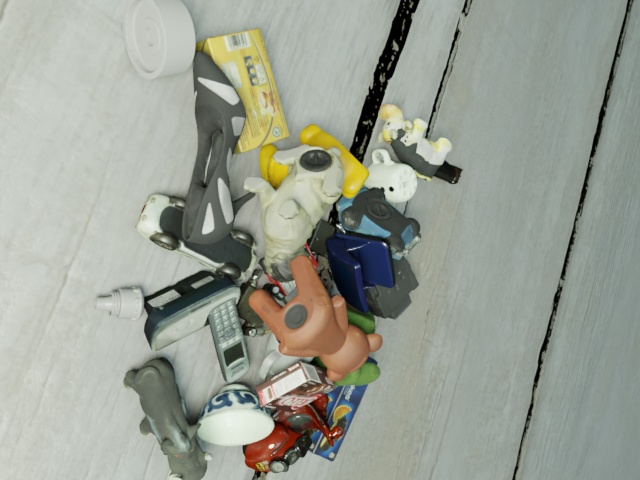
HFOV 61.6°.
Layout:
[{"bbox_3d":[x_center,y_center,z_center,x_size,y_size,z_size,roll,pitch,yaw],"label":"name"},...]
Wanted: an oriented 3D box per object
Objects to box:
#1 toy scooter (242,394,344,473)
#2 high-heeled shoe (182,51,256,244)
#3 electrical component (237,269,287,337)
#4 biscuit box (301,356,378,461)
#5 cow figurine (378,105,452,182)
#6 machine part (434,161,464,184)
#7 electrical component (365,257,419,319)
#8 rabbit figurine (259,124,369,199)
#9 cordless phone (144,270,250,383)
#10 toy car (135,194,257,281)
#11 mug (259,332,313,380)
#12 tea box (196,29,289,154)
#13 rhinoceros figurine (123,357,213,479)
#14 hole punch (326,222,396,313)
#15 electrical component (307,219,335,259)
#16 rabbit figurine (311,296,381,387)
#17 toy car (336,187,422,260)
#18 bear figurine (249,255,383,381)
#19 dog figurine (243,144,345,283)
[{"bbox_3d":[-0.036,0.329,0.908,0.184,0.135,0.075,-35,117,-29],"label":"toy scooter"},{"bbox_3d":[-0.167,-0.121,0.738,0.145,0.086,0.248,-35,114,-42],"label":"high-heeled shoe"},{"bbox_3d":[-0.103,0.109,0.888,0.078,0.045,0.102,47,67,-34],"label":"electrical component"},{"bbox_3d":[0.033,0.301,1.006,0.062,0.059,0.202,37,72,-35],"label":"biscuit box"},{"bbox_3d":[0.170,-0.187,1.049,0.167,0.068,0.098,31,82,-19],"label":"cow figurine"},{"bbox_3d":[0.247,-0.159,1.141,0.139,0.039,0.084,18,76,-36],"label":"machine part"},{"bbox_3d":[0.132,0.088,1.064,0.115,0.058,0.134,-40,117,-26],"label":"electrical component"},{"bbox_3d":[-0.028,-0.094,0.887,0.162,0.122,0.173,40,89,-31],"label":"rabbit figurine"},{"bbox_3d":[-0.180,0.152,0.813,0.146,0.089,0.184,-27,118,-34],"label":"cordless phone"},{"bbox_3d":[-0.178,-0.001,0.812,0.201,0.056,0.073,31,69,-37],"label":"toy car"},{"bbox_3d":[-0.060,0.200,0.891,0.109,0.081,0.107,-36,154,-51],"label":"mug"},{"bbox_3d":[-0.122,-0.224,0.822,0.098,0.068,0.169,-25,111,-33],"label":"tea box"},{"bbox_3d":[-0.214,0.258,0.776,0.073,0.112,0.190,-24,101,-36],"label":"rhinoceros figurine"},{"bbox_3d":[0.058,0.053,0.939,0.092,0.116,0.142,-44,132,-35],"label":"hole punch"},{"bbox_3d":[-0.002,-0.003,0.970,0.094,0.021,0.063,32,76,-38],"label":"electrical component"},{"bbox_3d":[0.035,0.199,0.957,0.121,0.159,0.170,13,102,-48],"label":"rabbit figurine"},{"bbox_3d":[0.101,-0.018,0.994,0.162,0.102,0.109,37,49,12],"label":"toy car"},{"bbox_3d":[0.004,0.129,0.818,0.120,0.132,0.195,-41,144,7],"label":"bear figurine"},{"bbox_3d":[-0.026,-0.036,0.832,0.172,0.121,0.190,-30,147,-18],"label":"dog figurine"}]
